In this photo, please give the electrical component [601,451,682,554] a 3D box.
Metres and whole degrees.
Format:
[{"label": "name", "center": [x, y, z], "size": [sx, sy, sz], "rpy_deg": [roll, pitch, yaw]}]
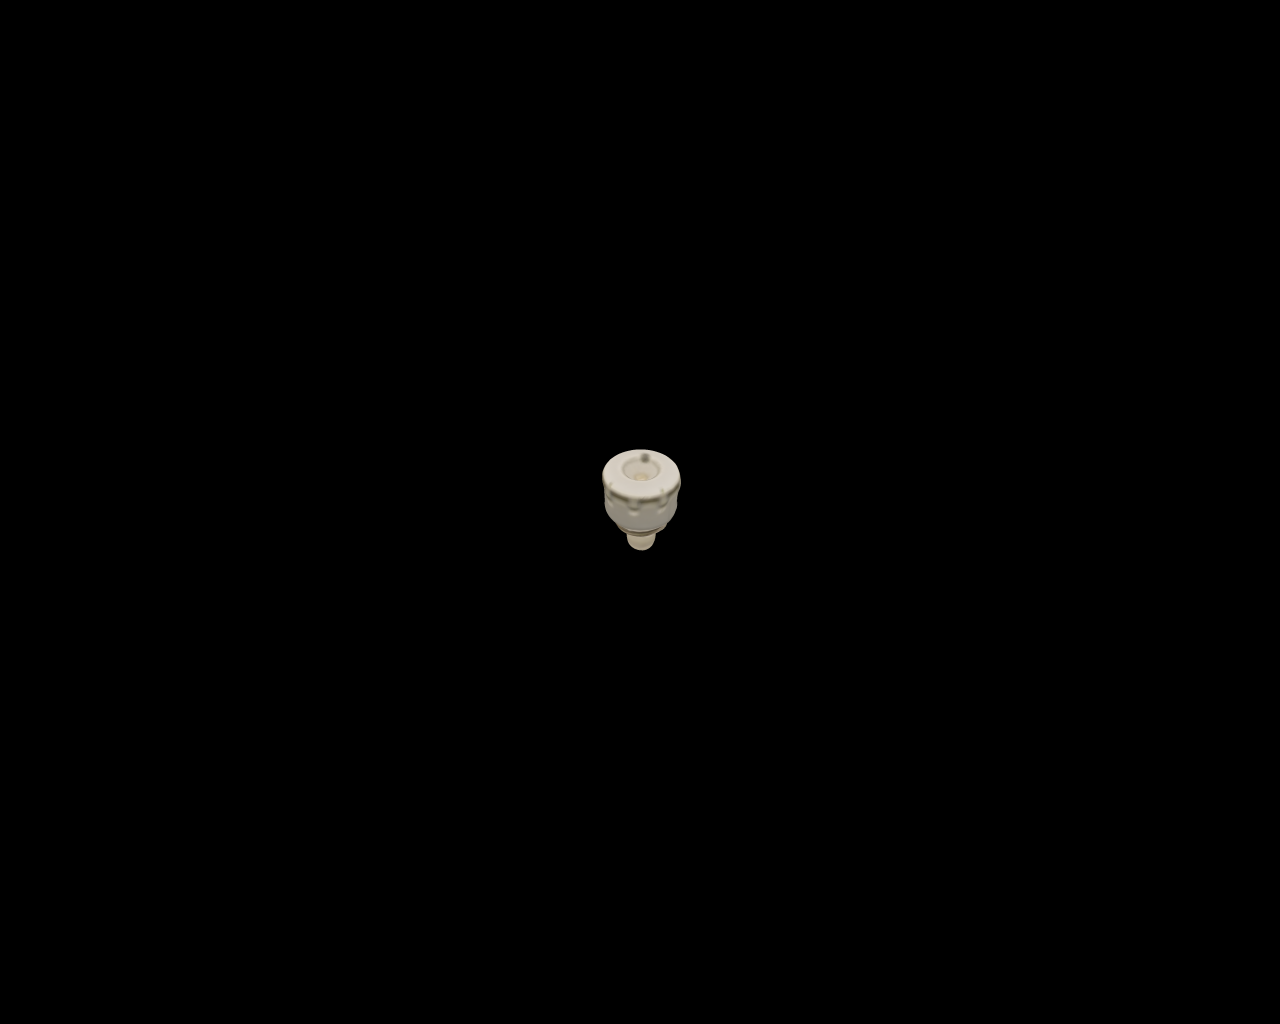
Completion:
[{"label": "electrical component", "center": [0.001, -0.003, 0.650], "size": [0.048, 0.062, 0.048], "rpy_deg": [0, 40, 0]}]
